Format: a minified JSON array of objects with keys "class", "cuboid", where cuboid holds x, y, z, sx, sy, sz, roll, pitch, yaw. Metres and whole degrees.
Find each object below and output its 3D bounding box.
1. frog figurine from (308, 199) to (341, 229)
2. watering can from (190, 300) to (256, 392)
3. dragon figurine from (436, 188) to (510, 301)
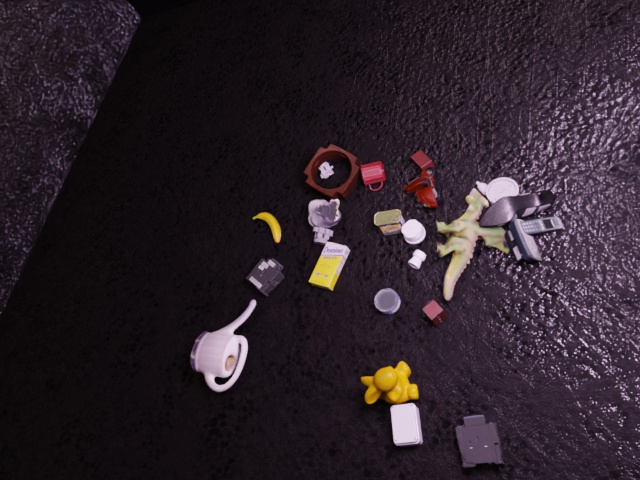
[{"class":"frog figurine","cuboid":[0.006,-0.104,2.063,0.139,0.122,0.158,-44,15,-24]},{"class":"watering can","cuboid":[-0.359,0.385,1.925,0.224,0.354,0.102,0,-28,27]},{"class":"dragon figurine","cuboid":[0.517,0.008,1.733,0.242,0.419,0.120,-6,-31,14]}]
